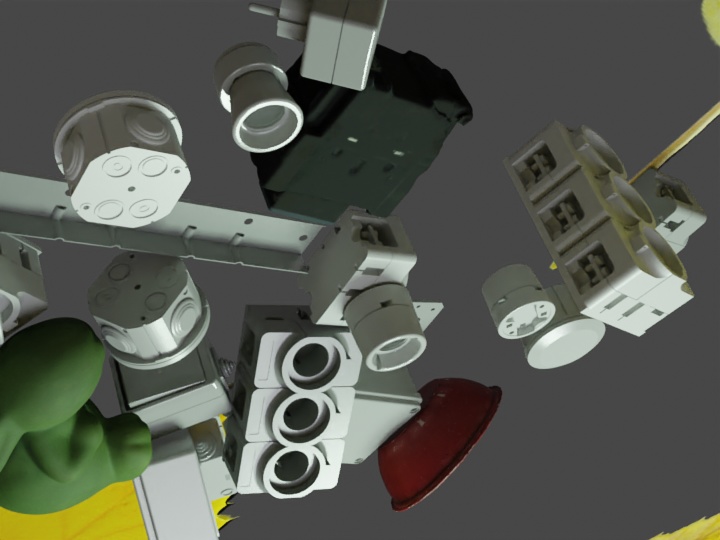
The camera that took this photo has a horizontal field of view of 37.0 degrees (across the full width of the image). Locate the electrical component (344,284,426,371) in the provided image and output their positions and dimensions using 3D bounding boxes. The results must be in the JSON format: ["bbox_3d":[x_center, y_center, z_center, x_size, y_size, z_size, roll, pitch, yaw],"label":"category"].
[{"bbox_3d":[0.021,0.046,0.839,0.055,0.047,0.055,-16,147,-11],"label":"electrical component"}]

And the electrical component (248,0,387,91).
[{"bbox_3d":[-0.026,-0.150,0.626,0.077,0.065,0.047,14,140,-1],"label":"electrical component"}]

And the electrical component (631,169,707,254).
[{"bbox_3d":[0.251,-0.038,0.946,0.056,0.050,0.089,13,132,-41],"label":"electrical component"}]

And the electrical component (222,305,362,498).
[{"bbox_3d":[-0.056,0.110,0.902,0.089,0.061,0.150,2,113,-24],"label":"electrical component"}]

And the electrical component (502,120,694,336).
[{"bbox_3d":[0.184,-0.035,0.821,0.062,0.150,0.089,-40,142,27],"label":"electrical component"}]

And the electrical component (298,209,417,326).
[{"bbox_3d":[0.000,0.000,0.854,0.056,0.050,0.089,6,137,-35],"label":"electrical component"}]

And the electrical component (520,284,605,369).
[{"bbox_3d":[0.191,0.056,1.040,0.080,0.051,0.080,-15,146,-11],"label":"electrical component"}]

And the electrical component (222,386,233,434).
[{"bbox_3d":[-0.099,0.135,0.979,0.048,0.055,0.066,12,133,-41],"label":"electrical component"}]

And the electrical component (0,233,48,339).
[{"bbox_3d":[-0.300,0.000,0.672,0.105,0.060,0.186,-32,145,14],"label":"electrical component"}]

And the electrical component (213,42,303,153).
[{"bbox_3d":[-0.064,-0.107,0.664,0.045,0.055,0.045,-15,146,-11],"label":"electrical component"}]

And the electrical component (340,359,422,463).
[{"bbox_3d":[-0.017,0.131,1.020,0.109,0.056,0.108,12,133,-41],"label":"electrical component"}]

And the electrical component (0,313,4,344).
[{"bbox_3d":[-0.245,0.026,0.643,0.055,0.045,0.045,-8,144,-20],"label":"electrical component"}]

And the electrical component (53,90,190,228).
[{"bbox_3d":[-0.148,-0.069,0.673,0.080,0.051,0.080,-15,146,-11],"label":"electrical component"}]

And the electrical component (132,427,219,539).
[{"bbox_3d":[-0.160,0.191,0.918,0.056,0.109,0.108,-15,103,-13],"label":"electrical component"}]

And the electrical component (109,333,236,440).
[{"bbox_3d":[-0.150,0.089,0.880,0.096,0.061,0.061,-20,146,-3],"label":"electrical component"}]

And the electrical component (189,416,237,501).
[{"bbox_3d":[-0.166,0.187,1.019,0.100,0.048,0.099,-17,146,-10],"label":"electrical component"}]

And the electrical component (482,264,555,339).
[{"bbox_3d":[0.142,0.027,0.976,0.055,0.047,0.055,-15,146,-11],"label":"electrical component"}]

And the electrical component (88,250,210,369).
[{"bbox_3d":[-0.153,0.027,0.778,0.080,0.080,0.051,-20,140,-4],"label":"electrical component"}]
